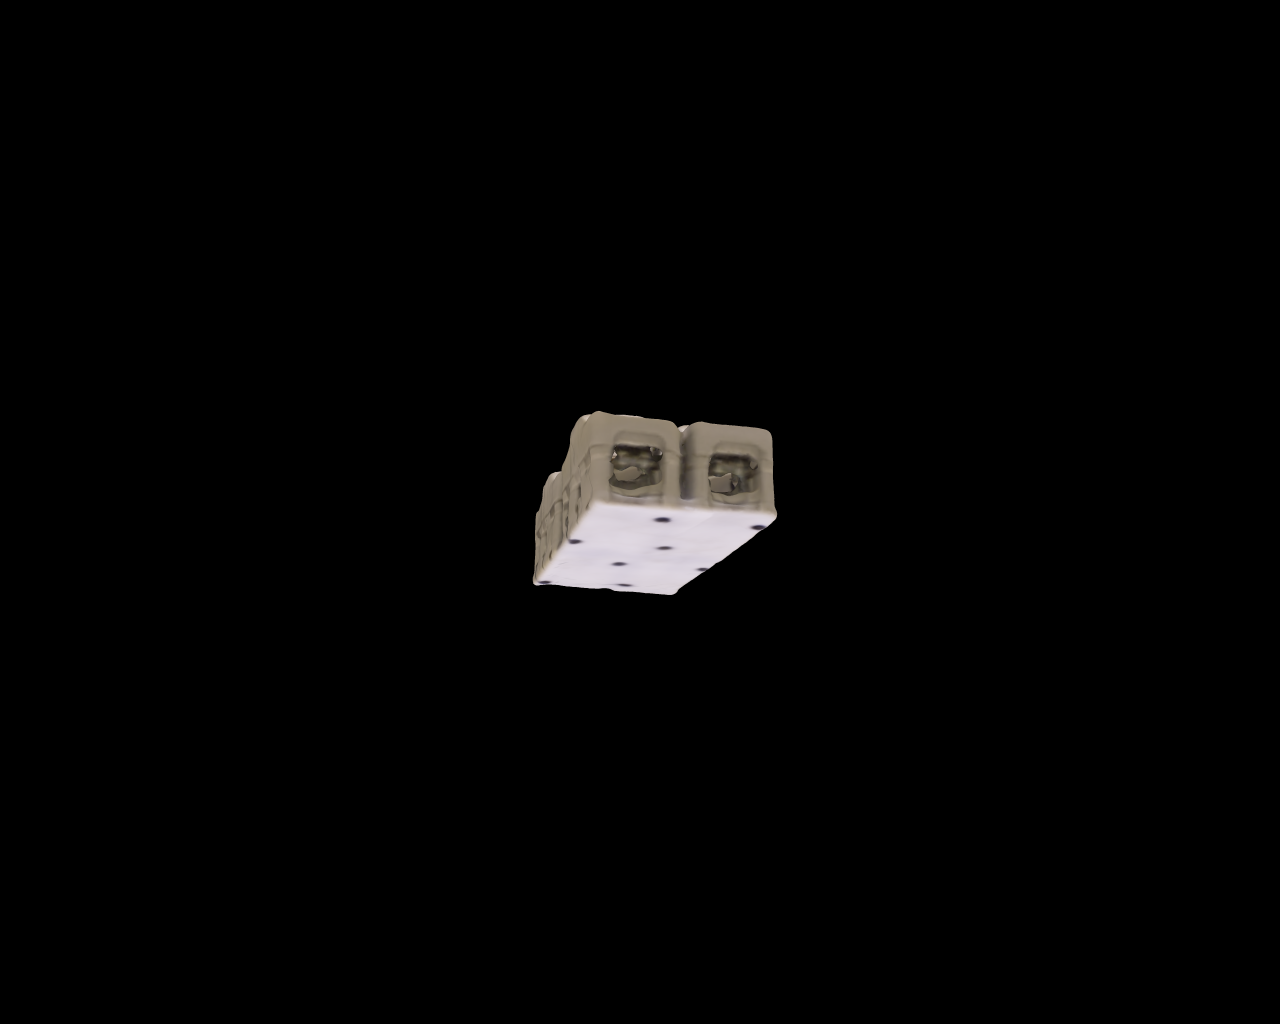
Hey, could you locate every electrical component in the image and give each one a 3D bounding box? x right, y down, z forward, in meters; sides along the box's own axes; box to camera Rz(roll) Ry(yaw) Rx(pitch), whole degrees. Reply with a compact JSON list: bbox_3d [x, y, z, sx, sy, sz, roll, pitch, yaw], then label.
[{"bbox_3d":[0.001,-0.003,0.650,0.105,0.060,0.186,5,-19,-15],"label":"electrical component"}]
